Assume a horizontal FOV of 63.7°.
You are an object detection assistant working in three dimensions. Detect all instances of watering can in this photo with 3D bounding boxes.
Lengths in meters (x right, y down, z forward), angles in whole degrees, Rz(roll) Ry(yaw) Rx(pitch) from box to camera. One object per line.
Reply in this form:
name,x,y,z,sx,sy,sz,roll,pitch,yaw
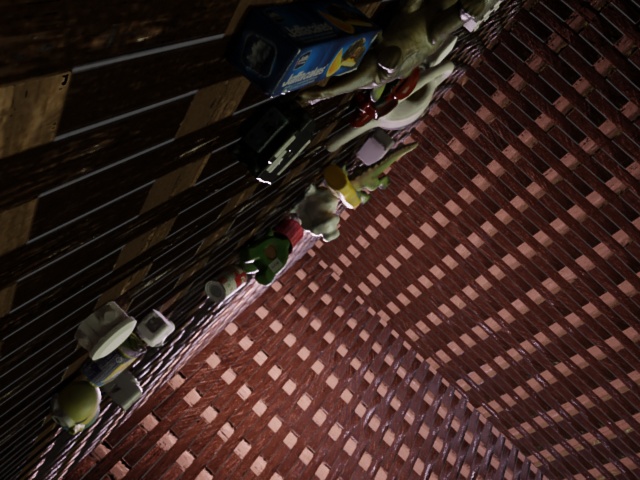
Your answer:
watering can,0.165,-0.313,1.236,0.346,0.104,0.225,-34,179,7

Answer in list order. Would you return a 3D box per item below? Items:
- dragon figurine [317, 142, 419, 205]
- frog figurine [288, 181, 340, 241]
dragon figurine,0.106,-0.195,1.616,0.404,0.123,0.244,-40,164,27
frog figurine,0.005,-0.075,1.494,0.138,0.160,0.122,-46,177,-4
